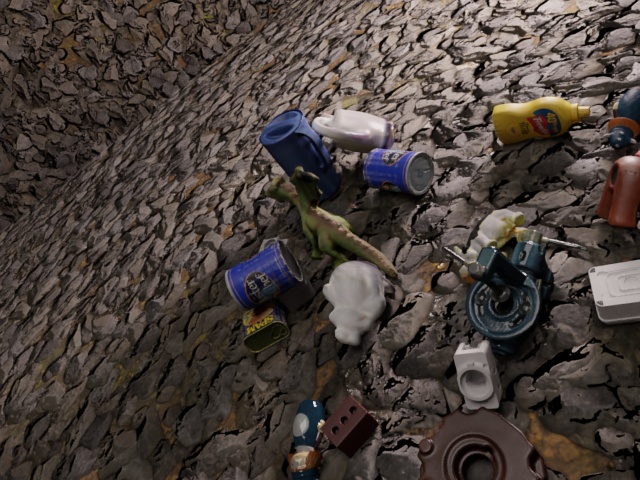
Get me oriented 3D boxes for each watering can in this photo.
[{"bbox_3d":[0.090,-0.305,1.413,0.224,0.102,0.353,12,20,-3],"label":"watering can"}]

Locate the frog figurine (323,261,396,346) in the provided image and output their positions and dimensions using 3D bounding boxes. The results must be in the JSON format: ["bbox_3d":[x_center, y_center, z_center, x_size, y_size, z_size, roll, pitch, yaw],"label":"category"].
[{"bbox_3d":[0.063,0.123,1.031,0.138,0.120,0.162,19,50,26],"label":"frog figurine"}]

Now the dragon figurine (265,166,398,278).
[{"bbox_3d":[0.004,-0.059,1.176,0.123,0.238,0.413,-45,35,-18],"label":"dragon figurine"}]
